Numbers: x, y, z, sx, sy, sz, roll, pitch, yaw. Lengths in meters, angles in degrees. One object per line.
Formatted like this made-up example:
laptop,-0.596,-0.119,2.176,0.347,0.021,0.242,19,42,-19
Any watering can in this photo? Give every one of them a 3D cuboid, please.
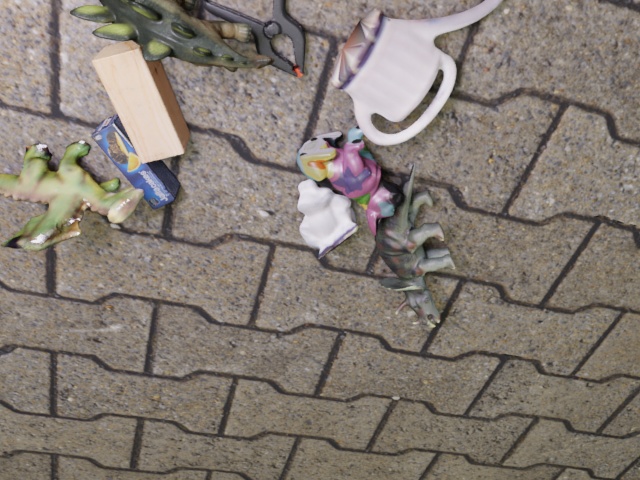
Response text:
watering can,0.164,-0.342,0.944,0.223,0.106,0.343,26,109,-19

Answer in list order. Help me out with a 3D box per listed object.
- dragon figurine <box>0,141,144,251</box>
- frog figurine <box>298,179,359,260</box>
dragon figurine,-0.538,-0.075,0.996,0.410,0.249,0.119,-7,131,-2
frog figurine,0.003,-0.058,1.147,0.135,0.124,0.160,-40,83,32
